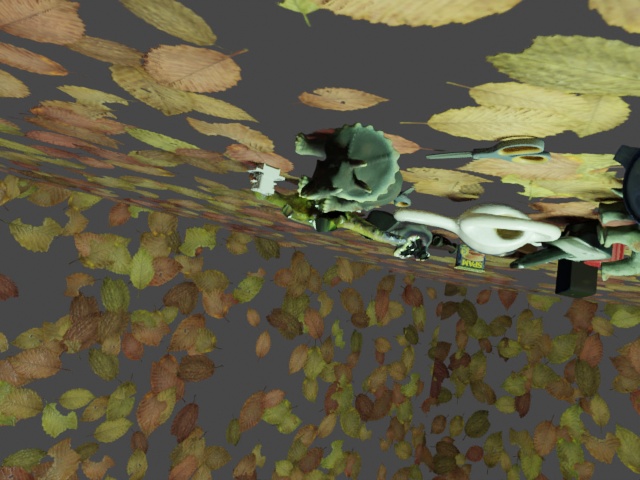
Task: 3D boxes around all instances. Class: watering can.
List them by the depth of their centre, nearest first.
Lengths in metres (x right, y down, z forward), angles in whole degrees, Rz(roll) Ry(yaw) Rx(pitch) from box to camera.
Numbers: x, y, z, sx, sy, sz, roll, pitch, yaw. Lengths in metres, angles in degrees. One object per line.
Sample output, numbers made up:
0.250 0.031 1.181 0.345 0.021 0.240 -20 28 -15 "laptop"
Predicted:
0.348 -0.031 1.163 0.348 0.105 0.223 7 -7 15 "watering can"

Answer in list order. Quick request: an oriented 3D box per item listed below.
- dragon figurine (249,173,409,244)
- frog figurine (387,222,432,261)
0.004 -0.066 1.315 0.408 0.123 0.242 26 -8 -14 "dragon figurine"
0.259 -0.020 1.559 0.137 0.120 0.163 -9 36 -8 "frog figurine"
